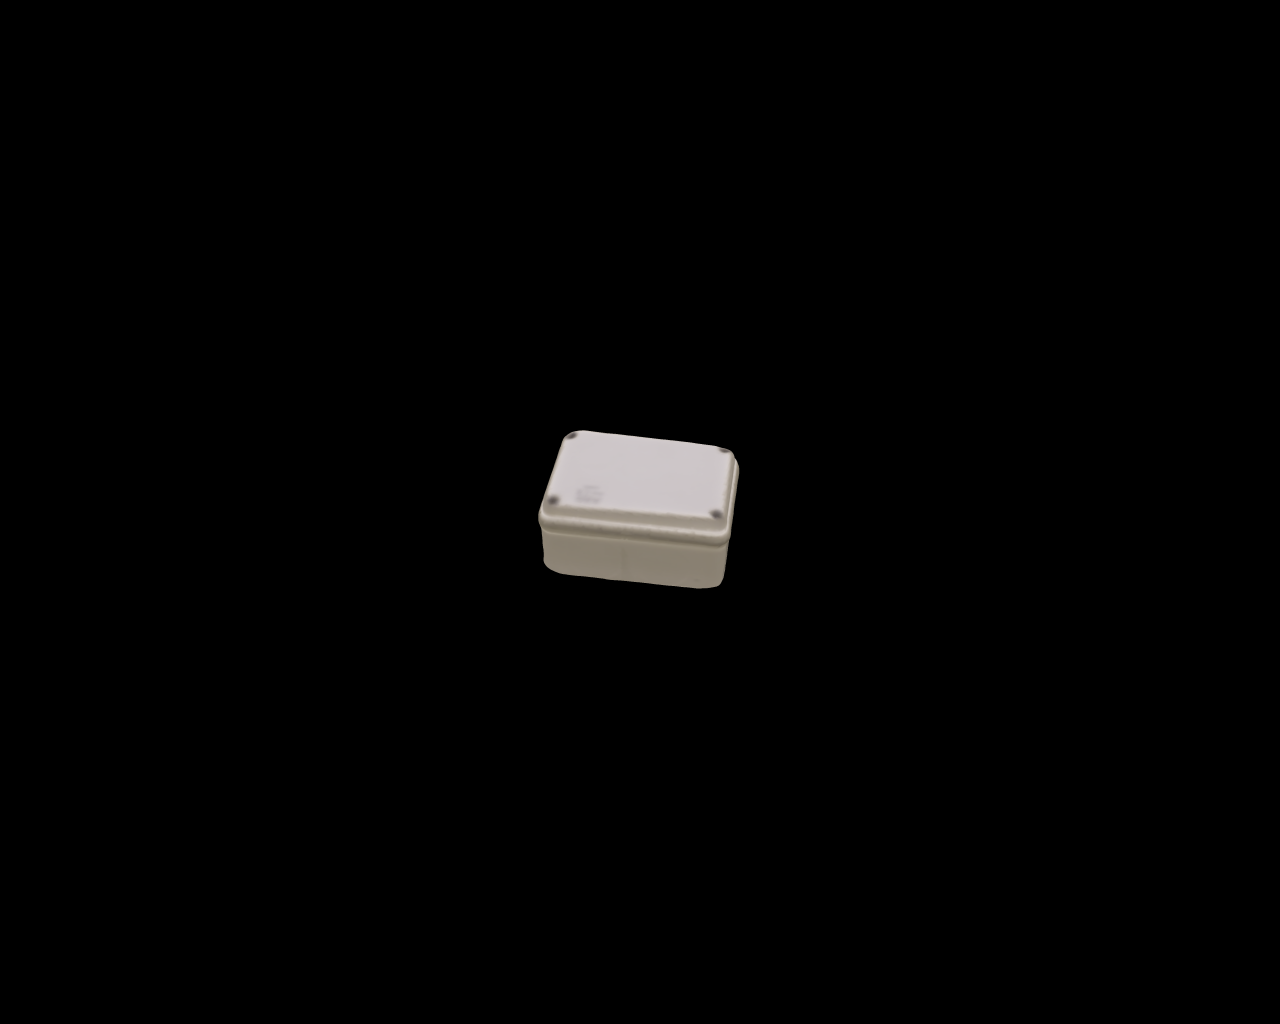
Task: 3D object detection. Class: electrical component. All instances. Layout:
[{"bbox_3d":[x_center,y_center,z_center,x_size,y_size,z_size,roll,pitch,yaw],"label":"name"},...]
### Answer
[{"bbox_3d":[0.001,-0.003,0.650,0.113,0.057,0.078,6,43,7],"label":"electrical component"}]
